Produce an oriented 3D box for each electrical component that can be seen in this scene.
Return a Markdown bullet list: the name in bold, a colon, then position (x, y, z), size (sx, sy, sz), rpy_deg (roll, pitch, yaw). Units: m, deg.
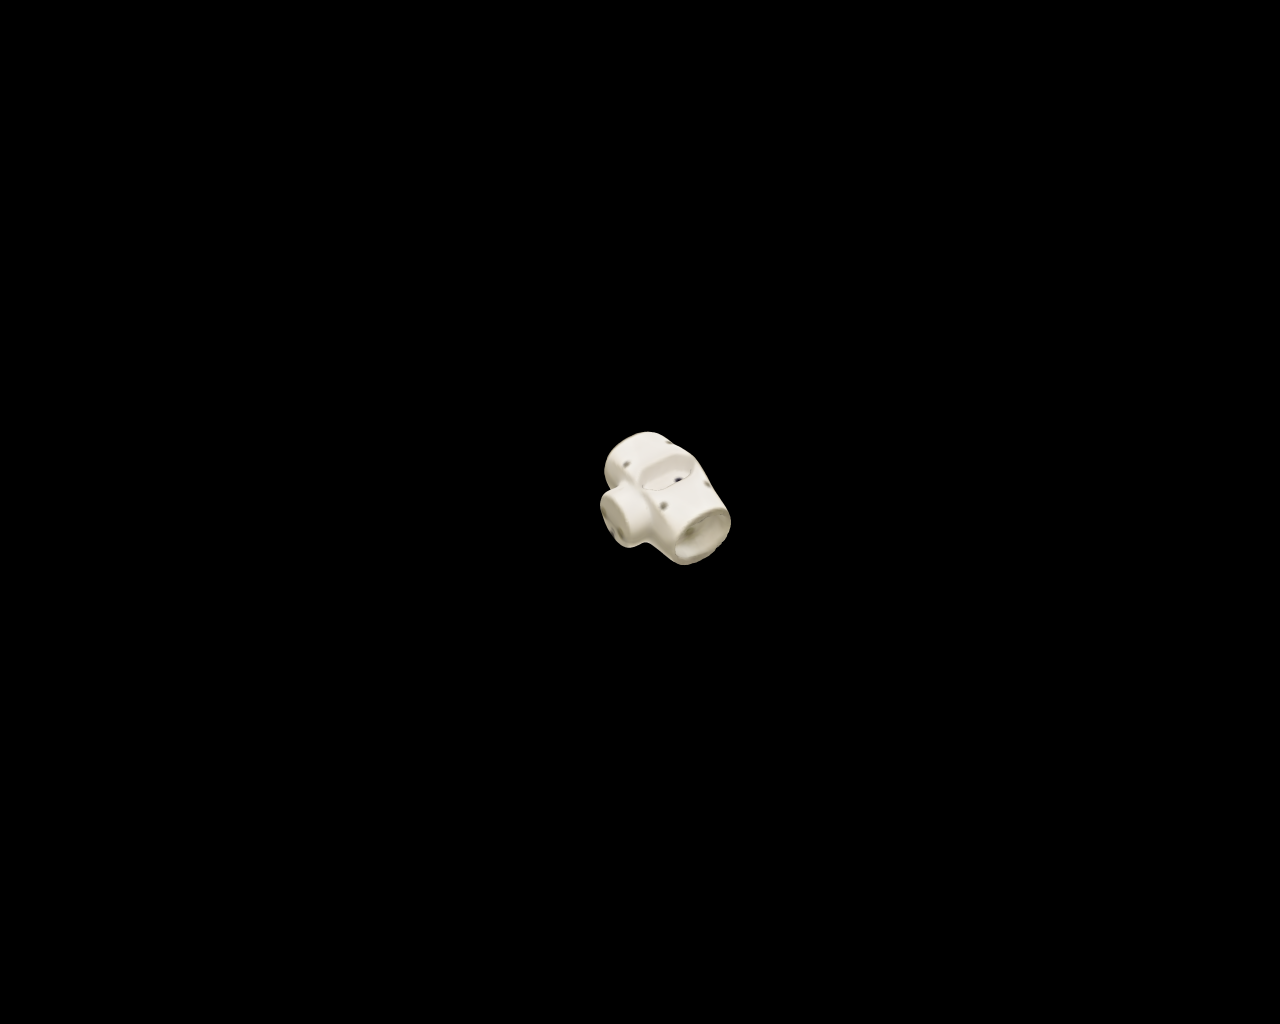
- **electrical component**: position (0.001, -0.003, 0.650), size (0.079, 0.077, 0.043), rpy_deg (-25, -36, -20)
